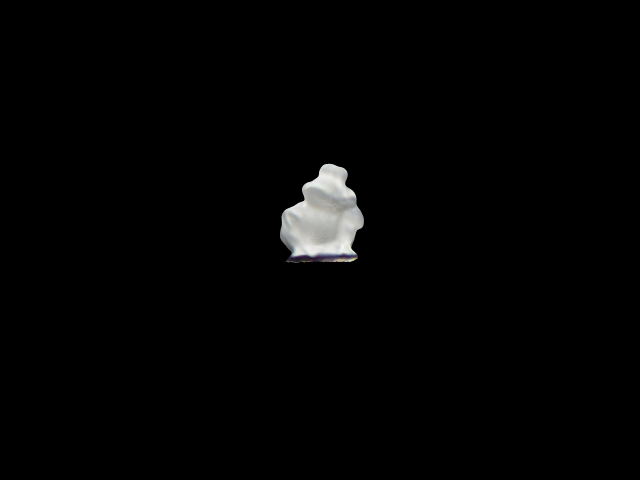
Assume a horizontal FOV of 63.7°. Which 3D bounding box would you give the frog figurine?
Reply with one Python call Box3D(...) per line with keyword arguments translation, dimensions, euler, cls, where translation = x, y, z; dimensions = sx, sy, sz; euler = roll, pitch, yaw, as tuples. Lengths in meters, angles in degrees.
Box3D(translation=(0.003, -0.043, 0.850), dimensions=(0.137, 0.160, 0.122), euler=(-1, -4, 15), cls="frog figurine")
